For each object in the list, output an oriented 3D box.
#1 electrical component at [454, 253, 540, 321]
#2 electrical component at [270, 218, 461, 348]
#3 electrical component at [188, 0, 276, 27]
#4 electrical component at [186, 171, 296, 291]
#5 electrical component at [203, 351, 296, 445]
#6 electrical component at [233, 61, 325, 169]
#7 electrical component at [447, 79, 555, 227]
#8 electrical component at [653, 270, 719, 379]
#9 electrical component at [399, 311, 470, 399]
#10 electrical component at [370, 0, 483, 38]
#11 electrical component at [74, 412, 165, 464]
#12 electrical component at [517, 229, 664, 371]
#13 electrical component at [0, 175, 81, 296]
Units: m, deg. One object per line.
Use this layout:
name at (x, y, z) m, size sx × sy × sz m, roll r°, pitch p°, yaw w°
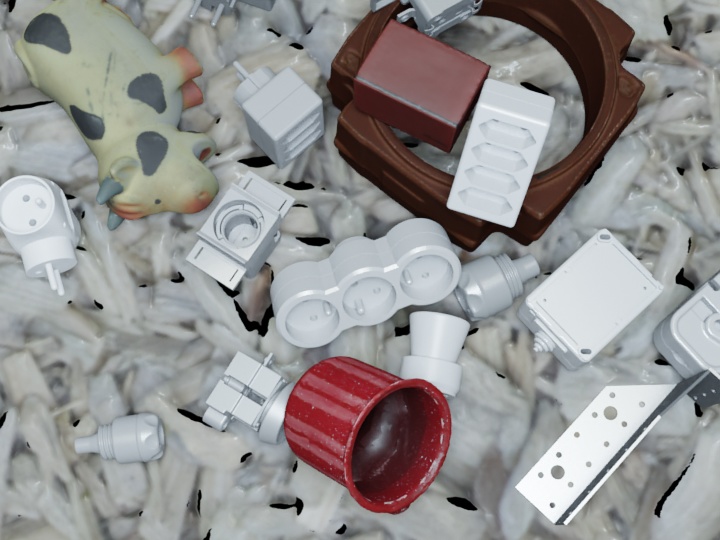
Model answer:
electrical component at (0.102, 0.008, 0.793) m, size 0.062 × 0.043 × 0.043 m, roll -24°, pitch 78°, yaw -7°
electrical component at (0.000, 0.000, 0.790) m, size 0.138 × 0.052 × 0.073 m, roll -21°, pitch 36°, yaw 2°
electrical component at (-0.111, -0.227, 0.849) m, size 0.083 × 0.047 × 0.075 m, roll 20°, pitch 77°, yaw 5°
electrical component at (-0.086, -0.026, 0.791) m, size 0.042 × 0.063 × 0.081 m, roll 33°, pitch 79°, yaw 7°
electrical component at (-0.072, 0.094, 0.771) m, size 0.055 × 0.048 × 0.066 m, roll 29°, pitch 77°, yaw 15°
electrical component at (-0.069, -0.127, 0.814) m, size 0.047 × 0.065 × 0.076 m, roll -42°, pitch 80°, yaw -9°
electrical component at (0.096, -0.087, 0.719) m, size 0.047 × 0.083 × 0.075 m, roll 17°, pitch 39°, yaw 4°
electrical component at (0.263, 0.035, 0.779) m, size 0.095 × 0.059 × 0.053 m, roll -40°, pitch 79°, yaw -9°
electrical component at (0.054, 0.062, 0.779) m, size 0.045 × 0.045 × 0.055 m, roll 10°, pitch 77°, yaw 2°
electrical component at (0.050, -0.201, 0.759) m, size 0.081 × 0.042 × 0.063 m, roll -30°, pitch 81°, yaw -6°
electrical component at (-0.173, 0.122, 0.769) m, size 0.061 × 0.035 × 0.035 m, roll -7°, pitch 76°, yaw 0°
electrical component at (0.160, 0.028, 0.779) m, size 0.096 × 0.061 × 0.061 m, roll -41°, pitch 80°, yaw -9°
electrical component at (-0.229, -0.020, 0.782) m, size 0.043 × 0.077 × 0.079 m, roll -18°, pitch 77°, yaw -5°
